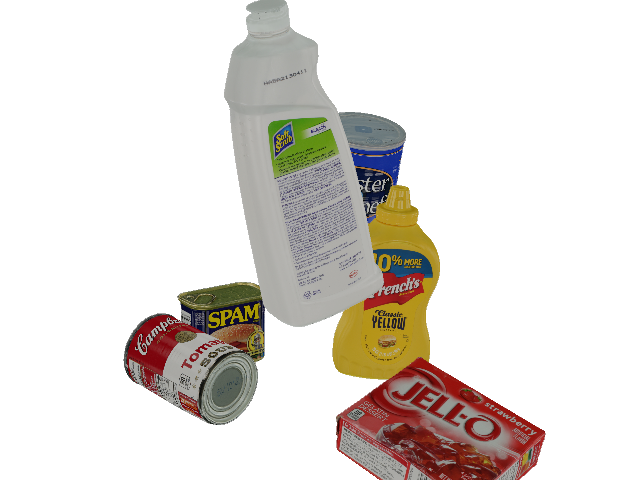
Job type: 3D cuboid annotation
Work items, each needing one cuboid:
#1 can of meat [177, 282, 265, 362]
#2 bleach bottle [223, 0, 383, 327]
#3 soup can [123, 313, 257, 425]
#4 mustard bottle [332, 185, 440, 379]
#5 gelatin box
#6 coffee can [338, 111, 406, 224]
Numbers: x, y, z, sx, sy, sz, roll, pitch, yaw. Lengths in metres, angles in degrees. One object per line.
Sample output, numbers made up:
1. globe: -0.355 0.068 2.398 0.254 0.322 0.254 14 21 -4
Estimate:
1. can of meat: -0.111 0.100 1.224 0.101 0.084 0.058 -10 18 -35
2. bleach bottle: -0.015 -0.061 0.818 0.102 0.251 0.068 -25 33 -27
3. soup can: -0.113 0.111 0.924 0.102 0.068 0.068 20 13 39
4. mustard bottle: 0.068 0.040 1.050 0.096 0.192 0.058 4 17 -5
5. gelatin box: 0.064 0.108 0.581 0.089 0.030 0.073 30 41 32
6. coffee can: 0.043 -0.073 1.300 0.102 0.140 0.103 6 28 -4
